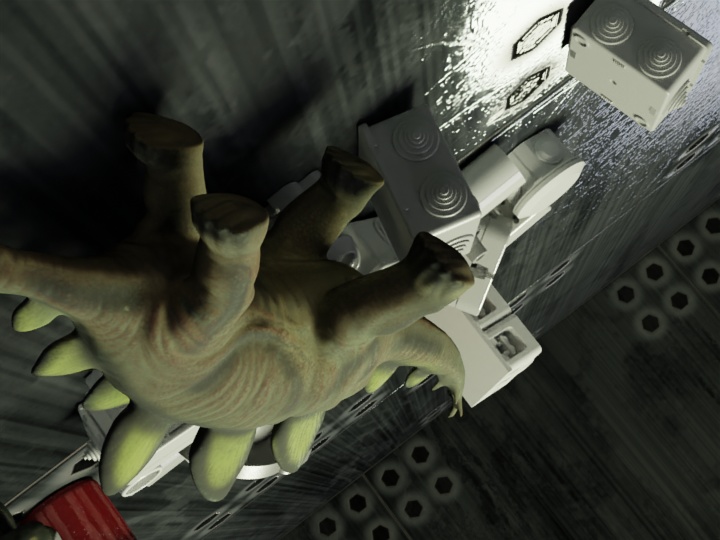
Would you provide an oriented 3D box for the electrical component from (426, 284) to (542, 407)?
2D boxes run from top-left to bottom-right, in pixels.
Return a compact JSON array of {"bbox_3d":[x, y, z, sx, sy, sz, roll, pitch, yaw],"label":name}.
[{"bbox_3d":[0.112,0.054,1.136,0.062,0.150,0.089,-28,163,-34],"label":"electrical component"}]

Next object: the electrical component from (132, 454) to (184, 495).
[{"bbox_3d":[-0.191,0.168,0.952,0.081,0.043,0.043,-38,167,-1],"label":"electrical component"}]

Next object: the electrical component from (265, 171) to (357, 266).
[{"bbox_3d":[-0.039,-0.017,0.699,0.078,0.057,0.058,-39,167,5],"label":"electrical component"}]

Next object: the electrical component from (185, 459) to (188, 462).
[{"bbox_3d":[-0.141,0.147,1.012,0.077,0.044,0.079,-39,167,2],"label":"electrical component"}]

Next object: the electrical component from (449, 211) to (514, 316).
[{"bbox_3d":[0.103,-0.012,1.033,0.053,0.059,0.095,-58,169,-69],"label":"electrical component"}]

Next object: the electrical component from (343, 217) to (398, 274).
[{"bbox_3d":[0.000,0.000,0.879,0.099,0.048,0.100,-45,165,29],"label":"electrical component"}]

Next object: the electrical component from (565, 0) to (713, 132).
[{"bbox_3d":[0.198,-0.153,0.781,0.048,0.100,0.099,-50,168,-4],"label":"electrical component"}]

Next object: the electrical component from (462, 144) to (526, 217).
[{"bbox_3d":[0.097,-0.066,0.925,0.081,0.043,0.043,-39,167,4],"label":"electrical component"}]

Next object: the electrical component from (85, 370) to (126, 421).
[{"bbox_3d":[-0.153,0.072,0.720,0.066,0.047,0.077,-43,166,19],"label":"electrical component"}]

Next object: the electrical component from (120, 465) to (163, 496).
[{"bbox_3d":[-0.196,0.161,0.910,0.040,0.046,0.040,-36,167,-10],"label":"electrical component"}]

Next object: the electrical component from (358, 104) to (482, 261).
[{"bbox_3d":[0.038,-0.050,0.705,0.048,0.099,0.099,-23,165,-6],"label":"electrical component"}]

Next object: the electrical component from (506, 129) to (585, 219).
[{"bbox_3d":[0.167,-0.090,1.015,0.080,0.051,0.080,-36,167,-10],"label":"electrical component"}]

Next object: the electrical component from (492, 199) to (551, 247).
[{"bbox_3d":[0.157,-0.059,1.099,0.066,0.047,0.077,-41,167,13],"label":"electrical component"}]

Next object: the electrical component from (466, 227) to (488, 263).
[{"bbox_3d":[0.089,-0.035,0.970,0.048,0.062,0.048,-36,167,-10],"label":"electrical component"}]

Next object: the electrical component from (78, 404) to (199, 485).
[{"bbox_3d":[-0.164,0.115,0.803,0.096,0.061,0.061,-34,166,-19],"label":"electrical component"}]
